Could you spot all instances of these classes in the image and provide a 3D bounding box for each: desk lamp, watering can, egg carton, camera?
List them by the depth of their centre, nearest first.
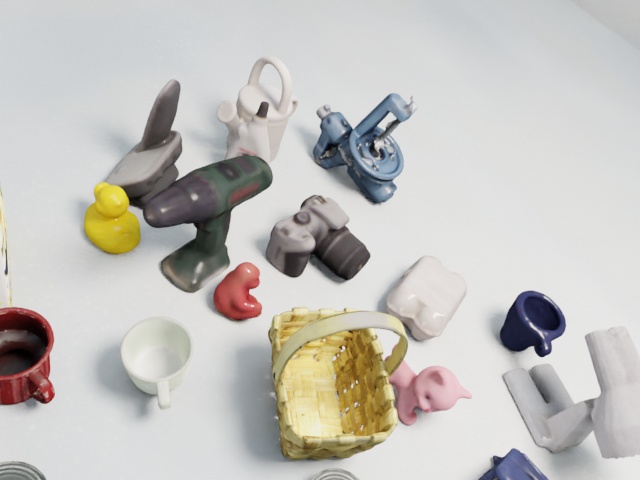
[{"bbox_3d":[0.394,0.231,0.821,0.118,0.213,0.203,-3,52,-25],"label":"desk lamp"},{"bbox_3d":[0.009,0.003,0.931,0.136,0.100,0.143,41,48,14],"label":"camera"},{"bbox_3d":[0.177,0.093,0.948,0.107,0.069,0.150,36,46,10],"label":"egg carton"},{"bbox_3d":[-0.104,-0.235,1.026,0.101,0.194,0.173,30,46,4],"label":"watering can"}]

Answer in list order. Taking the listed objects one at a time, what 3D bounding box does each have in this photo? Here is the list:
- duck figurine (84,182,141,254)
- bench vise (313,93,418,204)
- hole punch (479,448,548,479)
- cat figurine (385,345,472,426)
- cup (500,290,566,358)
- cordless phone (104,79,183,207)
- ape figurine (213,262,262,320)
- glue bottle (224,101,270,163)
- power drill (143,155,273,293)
[{"bbox_3d":[-0.303,-0.038,0.842,0.078,0.086,0.104,-21,62,-36],"label":"duck figurine"},{"bbox_3d":[0.078,-0.193,1.051,0.207,0.219,0.121,28,46,2],"label":"bench vise"},{"bbox_3d":[0.271,0.336,0.761,0.101,0.091,0.108,-24,63,-37],"label":"hole punch"},{"bbox_3d":[0.142,0.199,0.806,0.127,0.117,0.067,43,48,16],"label":"cat figurine"},{"bbox_3d":[0.345,0.156,0.949,0.092,0.095,0.117,15,47,-11],"label":"cup"},{"bbox_3d":[-0.268,-0.153,0.889,0.094,0.185,0.147,21,46,-5],"label":"cordless phone"},{"bbox_3d":[-0.112,0.068,0.829,0.076,0.092,0.077,8,48,-17],"label":"ape figurine"},{"bbox_3d":[-0.115,-0.167,0.976,0.078,0.173,0.037,18,46,-8],"label":"glue bottle"},{"bbox_3d":[-0.162,-0.024,0.805,0.075,0.208,0.230,38,47,11],"label":"power drill"}]
